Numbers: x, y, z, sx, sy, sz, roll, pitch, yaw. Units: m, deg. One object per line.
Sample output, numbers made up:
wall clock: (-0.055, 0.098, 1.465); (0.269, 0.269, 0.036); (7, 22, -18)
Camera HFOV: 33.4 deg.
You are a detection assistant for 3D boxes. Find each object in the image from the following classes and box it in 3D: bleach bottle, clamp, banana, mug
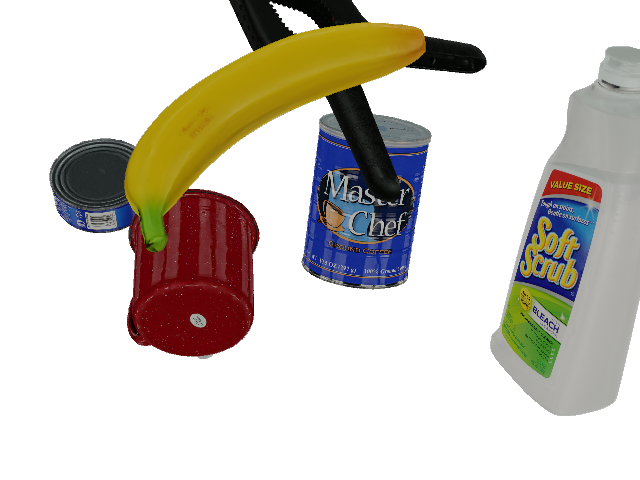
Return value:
bleach bottle: (0.176, -0.009, 0.712); (0.068, 0.251, 0.103); (-9, 33, -21)
clamp: (0.012, -0.133, 0.801); (0.210, 0.164, 0.036); (30, -30, -6)
banana: (-0.033, -0.066, 0.553); (0.197, 0.070, 0.037); (-40, -24, -23)
mug: (-0.096, 0.032, 0.741); (0.117, 0.081, 0.093); (-35, -51, 28)

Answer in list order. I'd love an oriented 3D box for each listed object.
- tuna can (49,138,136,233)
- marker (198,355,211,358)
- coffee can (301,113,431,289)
tuna can: (-0.189, -0.047, 0.926); (0.086, 0.086, 0.034); (0, -41, -3)
marker: (-0.130, 0.070, 1.121); (0.020, 0.121, 0.020); (-5, 28, 2)
coffee can: (0.041, -0.039, 0.989); (0.103, 0.140, 0.103); (7, 19, -2)
